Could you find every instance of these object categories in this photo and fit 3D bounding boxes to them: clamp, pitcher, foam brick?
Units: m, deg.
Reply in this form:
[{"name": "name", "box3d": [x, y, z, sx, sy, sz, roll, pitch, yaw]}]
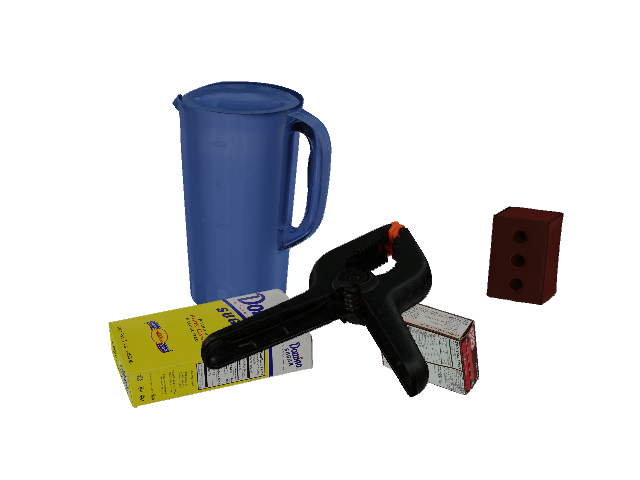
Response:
[{"name": "clamp", "box3d": [0.016, 0.044, 0.790, 0.165, 0.036, 0.209, 2, 28, 17]}, {"name": "pitcher", "box3d": [-0.078, -0.043, 1.153, 0.144, 0.243, 0.149, -5, 23, -17]}, {"name": "foam brick", "box3d": [0.184, 0.013, 0.958, 0.053, 0.078, 0.051, 8, 16, 25]}]

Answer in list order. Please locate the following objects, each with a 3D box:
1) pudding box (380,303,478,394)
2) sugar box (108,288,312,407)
[{"name": "pudding box", "box3d": [0.120, 0.116, 1.199, 0.114, 0.090, 0.039, 15, 45, 29]}, {"name": "sugar box", "box3d": [-0.104, 0.099, 1.013, 0.176, 0.048, 0.093, -13, 33, -16]}]
